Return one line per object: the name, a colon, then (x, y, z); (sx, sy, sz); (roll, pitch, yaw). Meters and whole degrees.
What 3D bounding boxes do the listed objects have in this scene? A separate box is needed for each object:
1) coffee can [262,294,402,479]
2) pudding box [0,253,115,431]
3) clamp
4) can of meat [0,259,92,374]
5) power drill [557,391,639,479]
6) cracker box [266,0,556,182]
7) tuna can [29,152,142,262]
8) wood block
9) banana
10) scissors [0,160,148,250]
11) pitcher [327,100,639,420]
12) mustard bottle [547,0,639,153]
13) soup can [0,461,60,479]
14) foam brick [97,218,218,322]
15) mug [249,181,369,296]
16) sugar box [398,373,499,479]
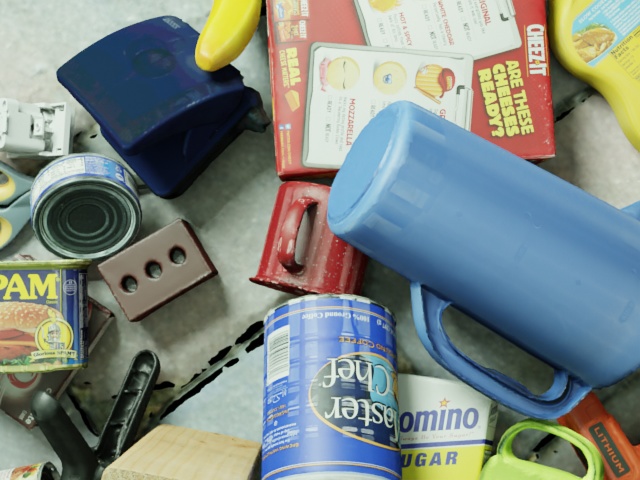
coffee can: (0.008, 0.124, 0.783); (0.103, 0.103, 0.140); (-1, 61, 1)
pudding box: (-0.233, 0.081, 0.855); (0.090, 0.039, 0.113); (33, 89, 2)
clamp: (-0.177, 0.173, 0.817); (0.039, 0.120, 0.171); (14, 101, 40)
can of meat: (-0.226, 0.057, 0.809); (0.102, 0.057, 0.084); (-1, 88, 0)
power drill: (0.279, 0.114, 0.825); (0.187, 0.057, 0.184); (-27, 75, -1)
cracker box: (0.068, -0.134, 0.840); (0.213, 0.072, 0.164); (-4, 89, 0)
tuna can: (-0.183, -0.024, 0.835); (0.086, 0.034, 0.086); (-8, 130, -10)
wood block: (-0.099, 0.196, 0.766); (0.090, 0.206, 0.091); (11, 88, 1)
banana: (-0.076, -0.204, 0.832); (0.069, 0.037, 0.198); (6, 57, -29)
scissors: (-0.217, -0.024, 0.866); (0.201, 0.016, 0.096); (8, 115, -15)
pitcher: (0.126, 0.010, 0.771); (0.242, 0.149, 0.145); (28, 129, -16)
mustard bottle: (0.238, -0.160, 0.844); (0.096, 0.058, 0.191); (-42, 88, -1)
soup can: (-0.257, 0.218, 0.837); (0.102, 0.068, 0.068); (-12, 88, 1)
foam brick: (-0.128, 0.024, 0.849); (0.078, 0.051, 0.053); (-31, 88, 0)
mug: (-0.005, 0.001, 0.819); (0.093, 0.117, 0.081); (11, 83, 22)
sugar box: (0.080, 0.194, 0.821); (0.093, 0.048, 0.176); (5, 82, 20)
